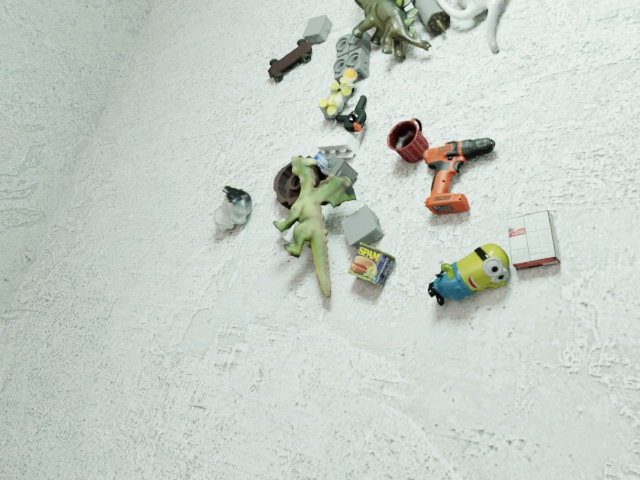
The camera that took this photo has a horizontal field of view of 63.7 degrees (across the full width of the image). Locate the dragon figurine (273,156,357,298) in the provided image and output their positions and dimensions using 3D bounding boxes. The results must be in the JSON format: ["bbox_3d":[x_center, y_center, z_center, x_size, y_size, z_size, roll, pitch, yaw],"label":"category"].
[{"bbox_3d":[0.004,-0.070,1.400,0.239,0.122,0.418,-50,53,26],"label":"dragon figurine"}]

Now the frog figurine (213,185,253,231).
[{"bbox_3d":[-0.292,-0.094,1.729,0.139,0.123,0.156,42,131,38],"label":"frog figurine"}]

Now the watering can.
[{"bbox_3d":[0.465,-0.691,1.443,0.223,0.103,0.353,-35,63,12],"label":"watering can"}]
